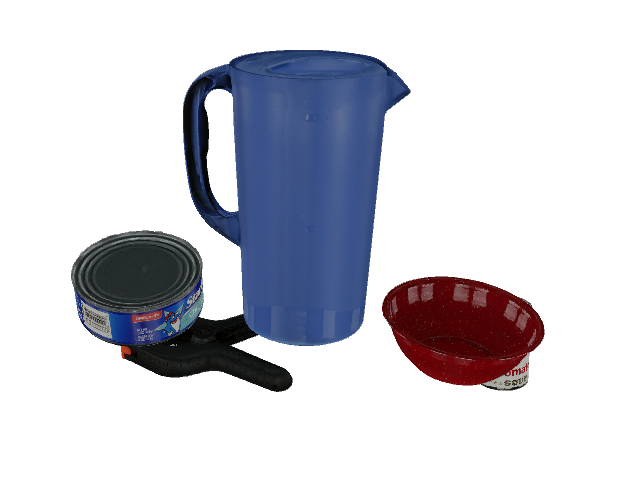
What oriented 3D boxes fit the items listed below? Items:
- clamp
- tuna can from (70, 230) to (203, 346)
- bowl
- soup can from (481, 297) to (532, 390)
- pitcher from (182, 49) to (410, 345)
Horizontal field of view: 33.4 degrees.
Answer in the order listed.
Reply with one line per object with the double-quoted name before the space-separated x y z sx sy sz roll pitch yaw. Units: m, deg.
"clamp" -0.105 0.096 1.039 0.171 0.039 0.120 7 27 4
"tuna can" -0.120 0.031 0.710 0.086 0.034 0.086 0 36 0
"bowl" 0.139 0.097 1.069 0.162 0.055 0.162 5 26 -3
"soup can" 0.229 0.128 1.338 0.068 0.102 0.068 -1 19 0
"pitcher" -0.023 -0.039 0.915 0.144 0.243 0.149 -15 26 -40
